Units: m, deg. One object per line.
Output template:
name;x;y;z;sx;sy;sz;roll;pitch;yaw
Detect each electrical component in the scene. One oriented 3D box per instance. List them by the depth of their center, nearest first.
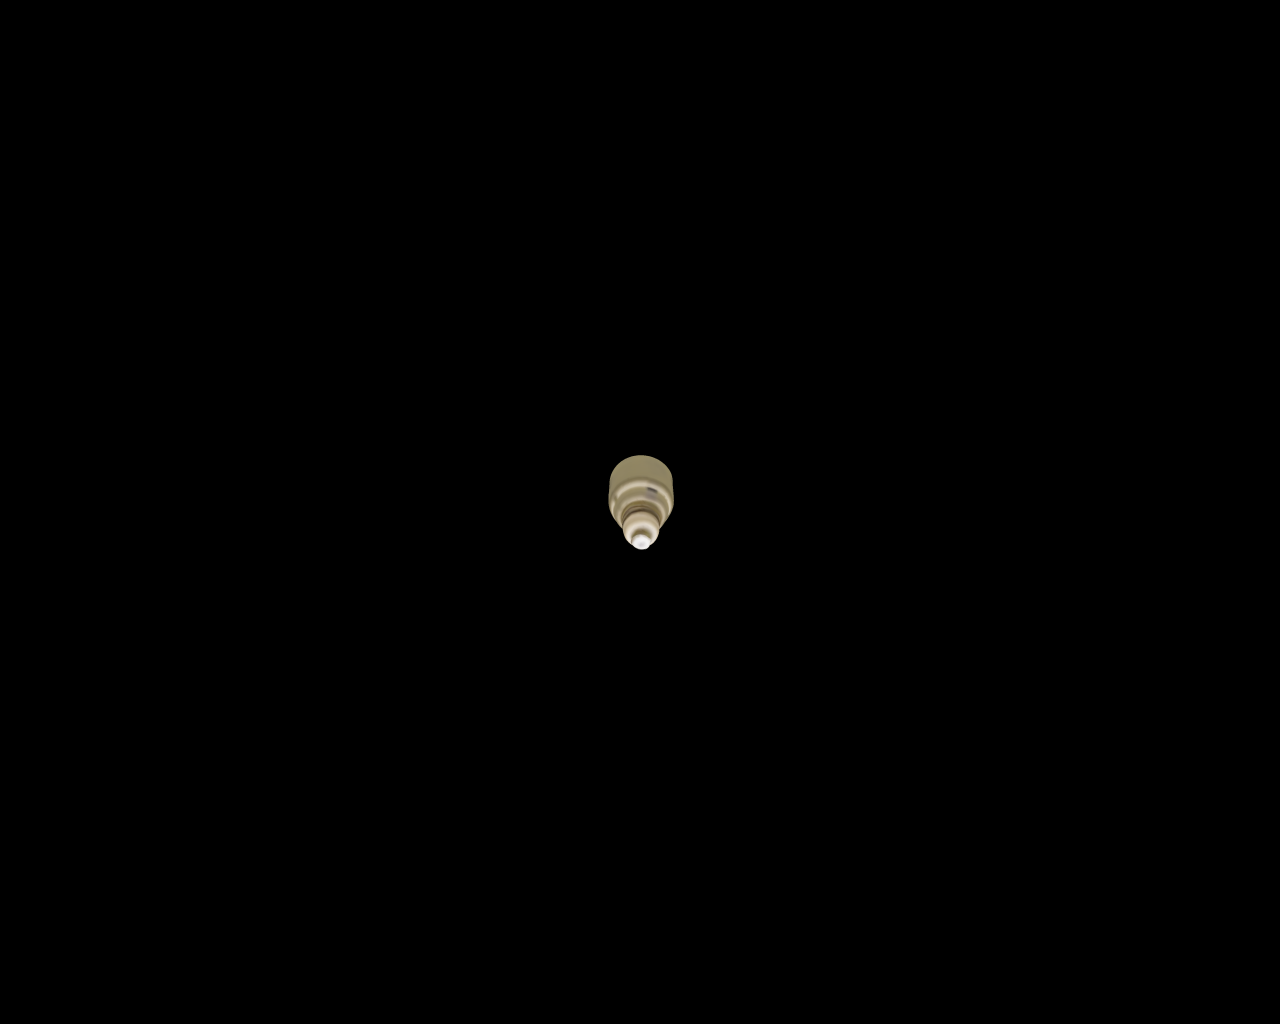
electrical component;0.001;-0.003;0.650;0.040;0.040;0.078;0;34;0
